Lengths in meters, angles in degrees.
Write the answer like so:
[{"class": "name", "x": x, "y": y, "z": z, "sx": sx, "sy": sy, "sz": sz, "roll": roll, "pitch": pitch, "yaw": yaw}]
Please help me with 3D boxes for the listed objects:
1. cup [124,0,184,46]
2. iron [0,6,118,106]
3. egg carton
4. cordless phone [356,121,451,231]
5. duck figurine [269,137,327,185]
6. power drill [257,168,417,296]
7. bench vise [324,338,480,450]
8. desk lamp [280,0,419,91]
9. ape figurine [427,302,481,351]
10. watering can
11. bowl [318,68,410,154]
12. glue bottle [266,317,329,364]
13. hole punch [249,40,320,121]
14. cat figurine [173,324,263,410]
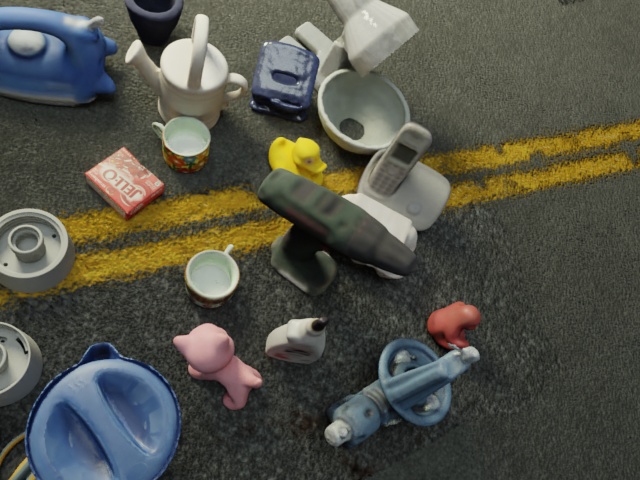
[{"class": "cup", "x": -0.275, "y": -0.381, "z": 0.948, "sx": 0.092, "sy": 0.095, "sz": 0.118, "roll": 5, "pitch": 66, "yaw": -16}, {"class": "iron", "x": -0.432, "y": -0.286, "z": 0.829, "sx": 0.259, "sy": 0.141, "sz": 0.118, "roll": 0, "pitch": 67, "yaw": -18}, {"class": "egg carton", "x": 0.081, "y": -0.006, "z": 0.916, "sx": 0.150, "sy": 0.069, "sz": 0.107, "roll": 27, "pitch": 62, "yaw": -5}, {"class": "cordless phone", "x": 0.152, "y": -0.103, "z": 0.915, "sx": 0.148, "sy": 0.185, "sz": 0.094, "roll": 24, "pitch": 62, "yaw": -7}, {"class": "duck figurine", "x": -0.032, "y": -0.134, "z": 0.925, "sx": 0.104, "sy": 0.086, "sz": 0.078, "roll": 43, "pitch": 62, "yaw": 4}, {"class": "power drill", "x": 0.007, "y": 0.003, "z": 0.809, "sx": 0.229, "sy": 0.208, "sz": 0.076, "roll": 36, "pitch": 62, "yaw": 0}, {"class": "bench vise", "x": 0.113, "y": 0.209, "z": 0.747, "sx": 0.121, "sy": 0.219, "sz": 0.208, "roll": 42, "pitch": 62, "yaw": 3}, {"class": "desk lamp", "x": 0.042, "y": -0.345, "z": 0.969, "sx": 0.203, "sy": 0.213, "sz": 0.118, "roll": 42, "pitch": 62, "yaw": 3}, {"class": "ape figurine", "x": 0.215, "y": 0.128, "z": 0.888, "sx": 0.076, "sy": 0.092, "sz": 0.078, "roll": 27, "pitch": 62, "yaw": -5}, {"class": "watering can", "x": -0.197, "y": -0.253, "z": 0.861, "sx": 0.173, "sy": 0.194, "sz": 0.101, "roll": -13, "pitch": 72, "yaw": -22}, {"class": "bowl", "x": 0.068, "y": -0.211, "z": 0.998, "sx": 0.168, "sy": 0.074, "sz": 0.167, "roll": 7, "pitch": 66, "yaw": -15}, {"class": "glue bottle", "x": -0.020, "y": 0.129, "z": 0.765, "sx": 0.078, "sy": 0.173, "sz": 0.037, "roll": 10, "pitch": 65, "yaw": -13}, {"class": "hole punch", "x": -0.059, "y": -0.268, "z": 0.972, "sx": 0.109, "sy": 0.091, "sz": 0.101, "roll": 12, "pitch": 64, "yaw": -13}, {"class": "cat figurine", "x": -0.128, "y": 0.158, "z": 0.749, "sx": 0.128, "sy": 0.117, "sz": 0.067, "roll": 37, "pitch": 62, "yaw": 1}]
